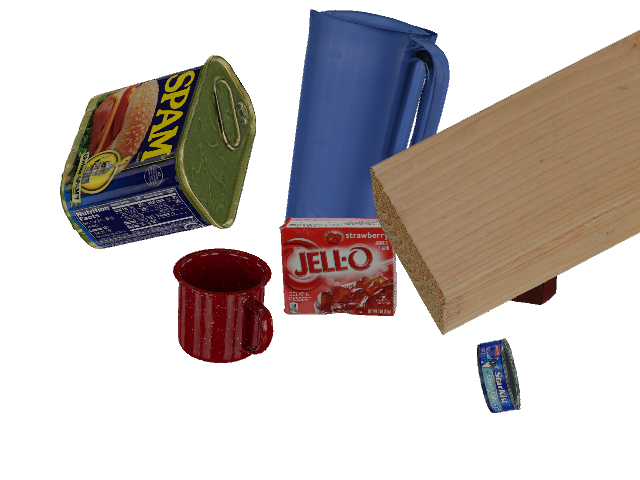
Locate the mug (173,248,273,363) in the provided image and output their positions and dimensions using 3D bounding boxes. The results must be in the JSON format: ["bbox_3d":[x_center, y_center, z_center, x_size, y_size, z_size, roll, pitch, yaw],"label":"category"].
[{"bbox_3d":[-0.087,0.069,1.022,0.117,0.081,0.093,26,33,37],"label":"mug"}]

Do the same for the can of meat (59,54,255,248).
[{"bbox_3d":[-0.091,-0.048,0.598,0.084,0.102,0.057,-11,-44,23],"label":"can of meat"}]

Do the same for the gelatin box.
[{"bbox_3d":[0.014,0.020,0.835,0.089,0.073,0.030,1,18,9],"label":"gelatin box"}]

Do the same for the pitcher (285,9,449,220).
[{"bbox_3d":[0.041,-0.112,1.112,0.145,0.243,0.149,10,16,-2],"label":"pitcher"}]

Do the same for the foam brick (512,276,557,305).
[{"bbox_3d":[0.184,0.013,0.958,0.053,0.078,0.051,8,16,25],"label":"foam brick"}]

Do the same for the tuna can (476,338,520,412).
[{"bbox_3d":[0.212,0.162,1.272,0.034,0.086,0.086,-12,-3,16],"label":"tuna can"}]

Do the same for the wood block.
[{"bbox_3d":[0.142,-0.038,0.636,0.206,0.091,0.090,-27,-20,-4],"label":"wood block"}]
